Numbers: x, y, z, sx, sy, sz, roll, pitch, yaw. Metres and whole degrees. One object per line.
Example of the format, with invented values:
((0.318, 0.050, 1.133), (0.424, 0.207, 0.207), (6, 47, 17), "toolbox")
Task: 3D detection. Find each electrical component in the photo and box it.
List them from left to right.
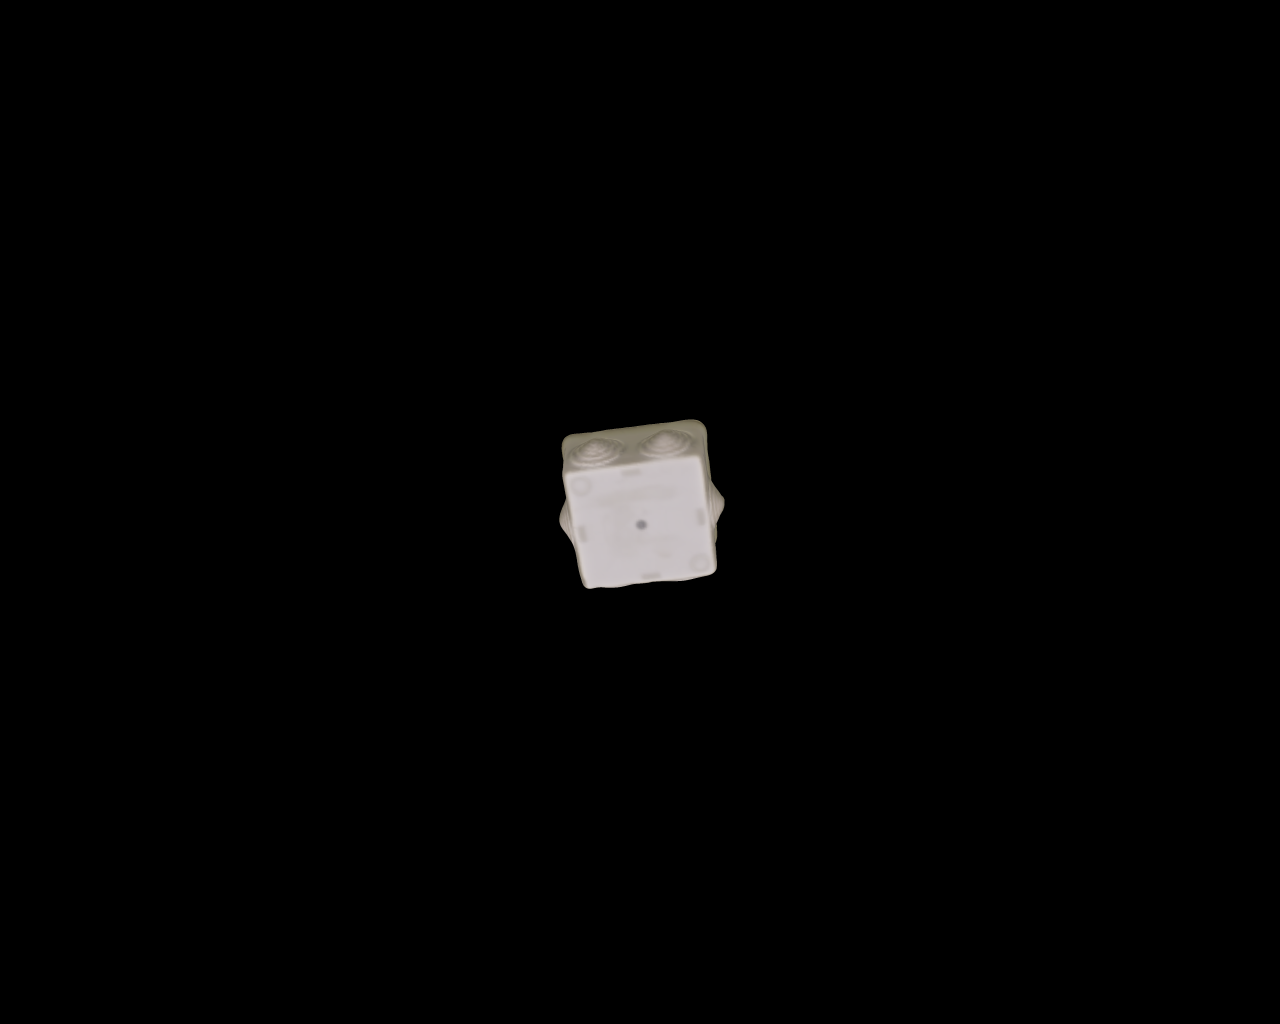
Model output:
((0.001, -0.003, 0.650), (0.100, 0.099, 0.048), (-6, 27, 3), "electrical component")
